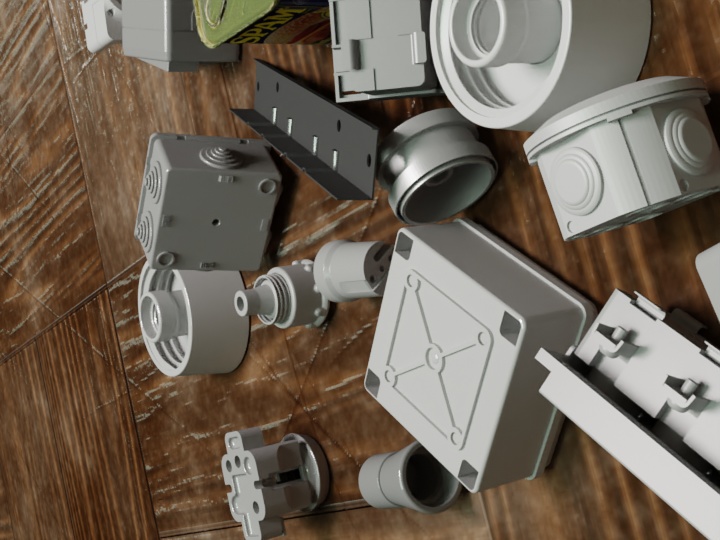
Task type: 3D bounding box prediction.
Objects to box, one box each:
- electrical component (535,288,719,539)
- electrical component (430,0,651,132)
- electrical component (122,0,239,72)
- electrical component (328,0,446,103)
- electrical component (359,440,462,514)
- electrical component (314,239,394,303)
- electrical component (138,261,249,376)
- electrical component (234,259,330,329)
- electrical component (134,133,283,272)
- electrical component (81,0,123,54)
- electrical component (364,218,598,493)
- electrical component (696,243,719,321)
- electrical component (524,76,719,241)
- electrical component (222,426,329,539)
[{"bbox_3d":[0.144,0.064,0.455,0.121,0.079,0.063,42,107,43],"label":"electrical component"},{"bbox_3d":[0.078,-0.118,0.519,0.108,0.060,0.108,15,109,53],"label":"electrical component"},{"bbox_3d":[-0.140,-0.184,0.818,0.096,0.062,0.061,20,113,52],"label":"electrical component"},{"bbox_3d":[0.017,-0.156,0.585,0.079,0.063,0.121,-3,95,15],"label":"electrical component"},{"bbox_3d":[0.028,0.128,0.658,0.065,0.044,0.044,-26,75,59],"label":"electrical component"},{"bbox_3d":[0.000,0.000,0.674,0.046,0.040,0.040,-4,93,50],"label":"electrical component"},{"bbox_3d":[-0.142,0.034,0.863,0.108,0.060,0.108,15,109,53],"label":"electrical component"},{"bbox_3d":[-0.055,0.019,0.735,0.048,0.062,0.048,15,109,53],"label":"electrical component"},{"bbox_3d":[-0.108,-0.046,0.769,0.048,0.100,0.099,-120,39,-49],"label":"electrical component"},{"bbox_3d":[-0.202,-0.234,0.907,0.056,0.050,0.089,-7,90,56],"label":"electrical component"},{"bbox_3d":[0.061,0.043,0.579,0.109,0.056,0.108,40,128,44],"label":"electrical component"},{"bbox_3d":[0.187,0.049,0.369,0.062,0.089,0.150,-39,65,51],"label":"electrical component"},{"bbox_3d":[0.115,-0.048,0.464,0.080,0.080,0.051,-26,80,54],"label":"electrical component"},{"bbox_3d":[-0.059,0.149,0.771,0.058,0.057,0.078,-23,78,54],"label":"electrical component"}]
